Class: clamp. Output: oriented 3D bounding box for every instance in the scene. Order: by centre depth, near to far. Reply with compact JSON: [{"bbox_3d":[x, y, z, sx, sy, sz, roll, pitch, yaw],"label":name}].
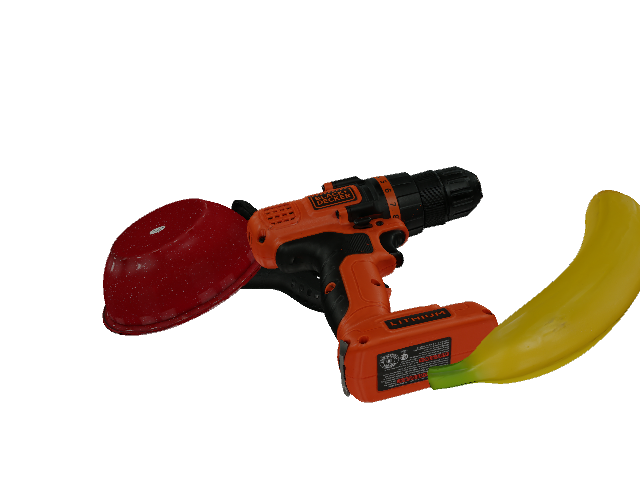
[{"bbox_3d":[-0.032,0.034,1.119,0.210,0.036,0.164,23,34,11],"label":"clamp"}]

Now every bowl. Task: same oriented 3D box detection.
[{"bbox_3d":[-0.126,0.011,0.913,0.162,0.055,0.162,-21,25,10],"label":"bowl"}]

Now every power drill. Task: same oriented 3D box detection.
[{"bbox_3d":[0.055,0.021,0.755,0.184,0.057,0.188,-15,39,-10],"label":"power drill"}]

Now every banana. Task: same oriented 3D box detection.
[{"bbox_3d":[0.134,0.020,0.559,0.070,0.037,0.197,12,35,38],"label":"banana"}]
